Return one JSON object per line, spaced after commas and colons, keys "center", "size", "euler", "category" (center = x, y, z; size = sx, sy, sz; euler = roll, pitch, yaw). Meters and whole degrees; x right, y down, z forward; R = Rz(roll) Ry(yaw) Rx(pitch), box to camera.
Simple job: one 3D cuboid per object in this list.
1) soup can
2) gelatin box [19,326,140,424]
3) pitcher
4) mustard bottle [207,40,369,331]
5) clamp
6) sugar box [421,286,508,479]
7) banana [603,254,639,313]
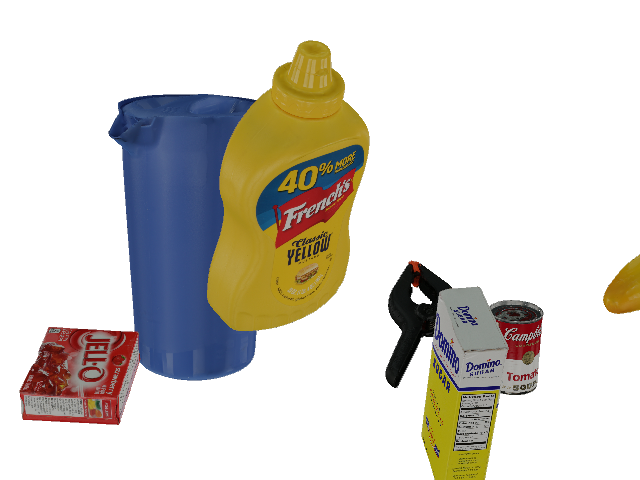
{"center": [0.243, 0.135, 1.347], "size": [0.068, 0.102, 0.068], "euler": [0, 19, 0], "category": "soup can"}
{"center": [-0.182, 0.101, 0.817], "size": [0.073, 0.030, 0.089], "euler": [3, 29, 1], "category": "gelatin box"}
{"center": [-0.101, -0.008, 0.948], "size": [0.149, 0.243, 0.145], "euler": [2, 16, 1], "category": "pitcher"}
{"center": [-0.016, -0.034, 0.644], "size": [0.096, 0.192, 0.058], "euler": [-21, 50, -30], "category": "mustard bottle"}
{"center": [0.129, 0.093, 1.173], "size": [0.120, 0.171, 0.039], "euler": [6, -43, -5], "category": "clamp"}
{"center": [0.126, 0.139, 0.958], "size": [0.048, 0.176, 0.093], "euler": [-4, 32, -7], "category": "sugar box"}
{"center": [0.283, 0.017, 0.717], "size": [0.198, 0.037, 0.069], "euler": [-2, 34, 0], "category": "banana"}
